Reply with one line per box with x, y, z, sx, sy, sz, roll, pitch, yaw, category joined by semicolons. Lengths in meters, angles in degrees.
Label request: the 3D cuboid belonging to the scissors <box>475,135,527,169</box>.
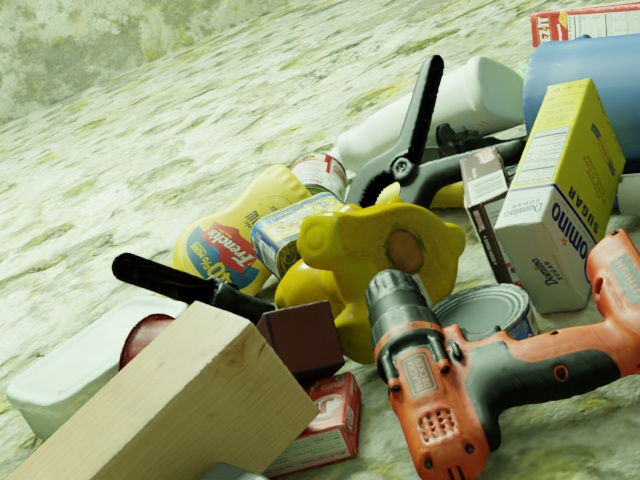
0.206;-0.109;1.166;0.096;0.016;0.202;-20;20;6;scissors

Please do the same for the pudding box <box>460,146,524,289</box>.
0.150;-0.017;0.887;0.039;0.090;0.113;-20;21;14;pudding box

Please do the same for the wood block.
-0.114;0.146;0.703;0.206;0.090;0.090;-44;27;-19;wood block

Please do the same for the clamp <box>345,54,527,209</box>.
0.097;-0.063;1.035;0.210;0.036;0.165;-52;48;8;clamp

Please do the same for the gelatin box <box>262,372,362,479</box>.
-0.016;0.135;0.769;0.089;0.030;0.073;-19;20;14;gelatin box

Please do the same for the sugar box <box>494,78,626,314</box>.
0.192;-0.037;0.833;0.048;0.093;0.176;-10;38;34;sugar box

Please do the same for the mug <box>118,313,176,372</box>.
-0.107;0.105;0.845;0.082;0.093;0.117;-3;-1;34;mug

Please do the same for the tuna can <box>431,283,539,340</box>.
0.117;0.068;0.788;0.086;0.034;0.086;-20;20;8;tuna can

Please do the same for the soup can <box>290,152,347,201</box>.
-0.006;-0.048;1.166;0.068;0.068;0.102;-19;21;12;soup can

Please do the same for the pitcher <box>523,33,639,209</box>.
0.309;-0.114;0.932;0.243;0.149;0.144;-2;14;39;pitcher

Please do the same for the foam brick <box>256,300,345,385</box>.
-0.019;0.084;0.811;0.051;0.053;0.078;-11;-15;-16;foam brick

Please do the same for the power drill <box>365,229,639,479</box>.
0.128;0.061;0.704;0.188;0.057;0.184;-22;42;6;power drill

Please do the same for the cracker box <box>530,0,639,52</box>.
0.362;-0.228;1.165;0.164;0.072;0.214;-12;13;-27;cracker box

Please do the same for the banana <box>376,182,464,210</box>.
0.122;-0.040;1.061;0.198;0.037;0.069;-7;47;41;banana

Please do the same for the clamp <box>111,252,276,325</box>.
-0.082;0.052;0.905;0.120;0.171;0.039;22;89;39;clamp

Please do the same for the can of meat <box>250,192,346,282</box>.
-0.007;0.001;0.997;0.102;0.057;0.084;-23;27;-15;can of meat

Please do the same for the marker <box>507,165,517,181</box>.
0.222;-0.079;1.068;0.121;0.020;0.020;-28;21;-13;marker

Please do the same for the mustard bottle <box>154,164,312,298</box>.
-0.087;0.013;1.061;0.191;0.096;0.058;-36;-12;-12;mustard bottle

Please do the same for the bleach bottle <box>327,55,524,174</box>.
0.102;-0.125;1.191;0.251;0.068;0.102;-19;-19;39;bleach bottle
